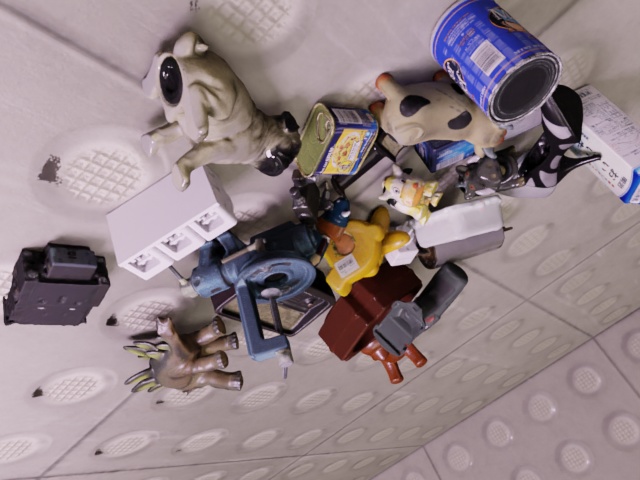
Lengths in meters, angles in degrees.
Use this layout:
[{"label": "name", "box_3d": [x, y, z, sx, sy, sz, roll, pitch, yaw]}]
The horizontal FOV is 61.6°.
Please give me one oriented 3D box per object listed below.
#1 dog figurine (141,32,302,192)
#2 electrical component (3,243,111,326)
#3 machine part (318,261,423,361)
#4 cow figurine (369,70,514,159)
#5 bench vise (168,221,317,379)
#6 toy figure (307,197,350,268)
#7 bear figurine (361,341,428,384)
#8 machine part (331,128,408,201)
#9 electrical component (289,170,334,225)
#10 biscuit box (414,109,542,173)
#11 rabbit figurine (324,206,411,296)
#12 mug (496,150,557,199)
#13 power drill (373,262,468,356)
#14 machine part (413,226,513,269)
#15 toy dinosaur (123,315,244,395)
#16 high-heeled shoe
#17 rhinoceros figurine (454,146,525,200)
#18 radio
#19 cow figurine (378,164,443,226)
[{"label": "dog figurine", "box_3d": [-0.094, -0.152, 0.626, 0.190, 0.121, 0.172, -18, 152, -39]}, {"label": "electrical component", "box_3d": [-0.362, 0.062, 0.744, 0.115, 0.058, 0.134, 5, 135, -42]}, {"label": "machine part", "box_3d": [0.102, 0.140, 1.099, 0.201, 0.087, 0.200, -29, 156, -42]}, {"label": "cow figurine", "box_3d": [0.179, -0.172, 0.746, 0.195, 0.127, 0.085, -8, 145, -22]}, {"label": "bench vise", "box_3d": [-0.097, 0.076, 0.773, 0.224, 0.241, 0.128, -16, 147, -4]}, {"label": "toy figure", "box_3d": [-0.003, -0.004, 0.867, 0.154, 0.064, 0.057, -47, 163, -1]}, {"label": "bear figurine", "box_3d": [0.168, 0.278, 1.350, 0.120, 0.132, 0.195, -40, 151, 13]}, {"label": "machine part", "box_3d": [0.073, -0.121, 0.824, 0.139, 0.039, 0.084, -43, 152, 19]}, {"label": "electrical component", "box_3d": [-0.013, -0.069, 0.807, 0.045, 0.078, 0.102, -7, 144, 15]}, {"label": "biscuit box", "box_3d": [0.249, -0.179, 0.843, 0.203, 0.063, 0.059, -24, 147, -5]}, {"label": "rabbit figurine", "box_3d": [0.072, 0.013, 0.961, 0.162, 0.122, 0.173, -41, 160, 4]}, {"label": "mug", "box_3d": [0.377, -0.123, 0.996, 0.107, 0.081, 0.109, -6, 147, -14]}, {"label": "power drill", "box_3d": [0.192, 0.154, 1.062, 0.207, 0.086, 0.232, -13, 143, -51]}, {"label": "machine part", "box_3d": [0.288, 0.004, 1.107, 0.243, 0.079, 0.079, -16, 145, -17]}, {"label": "toy dinosaur", "box_3d": [-0.245, 0.229, 0.990, 0.199, 0.105, 0.470, -5, 152, -2]}, {"label": "high-heeled shoe", "box_3d": [0.344, -0.158, 0.850, 0.145, 0.086, 0.248, -10, 149, 40]}, {"label": "rhinoceros figurine", "box_3d": [0.277, -0.111, 0.899, 0.112, 0.073, 0.190, -12, 180, 6]}, {"label": "radio", "box_3d": [-0.080, 0.093, 0.969, 0.131, 0.073, 0.229, -38, 145, 16]}, {"label": "cow figurine", "box_3d": [0.135, -0.079, 0.853, 0.068, 0.098, 0.167, -61, 161, 2]}]
